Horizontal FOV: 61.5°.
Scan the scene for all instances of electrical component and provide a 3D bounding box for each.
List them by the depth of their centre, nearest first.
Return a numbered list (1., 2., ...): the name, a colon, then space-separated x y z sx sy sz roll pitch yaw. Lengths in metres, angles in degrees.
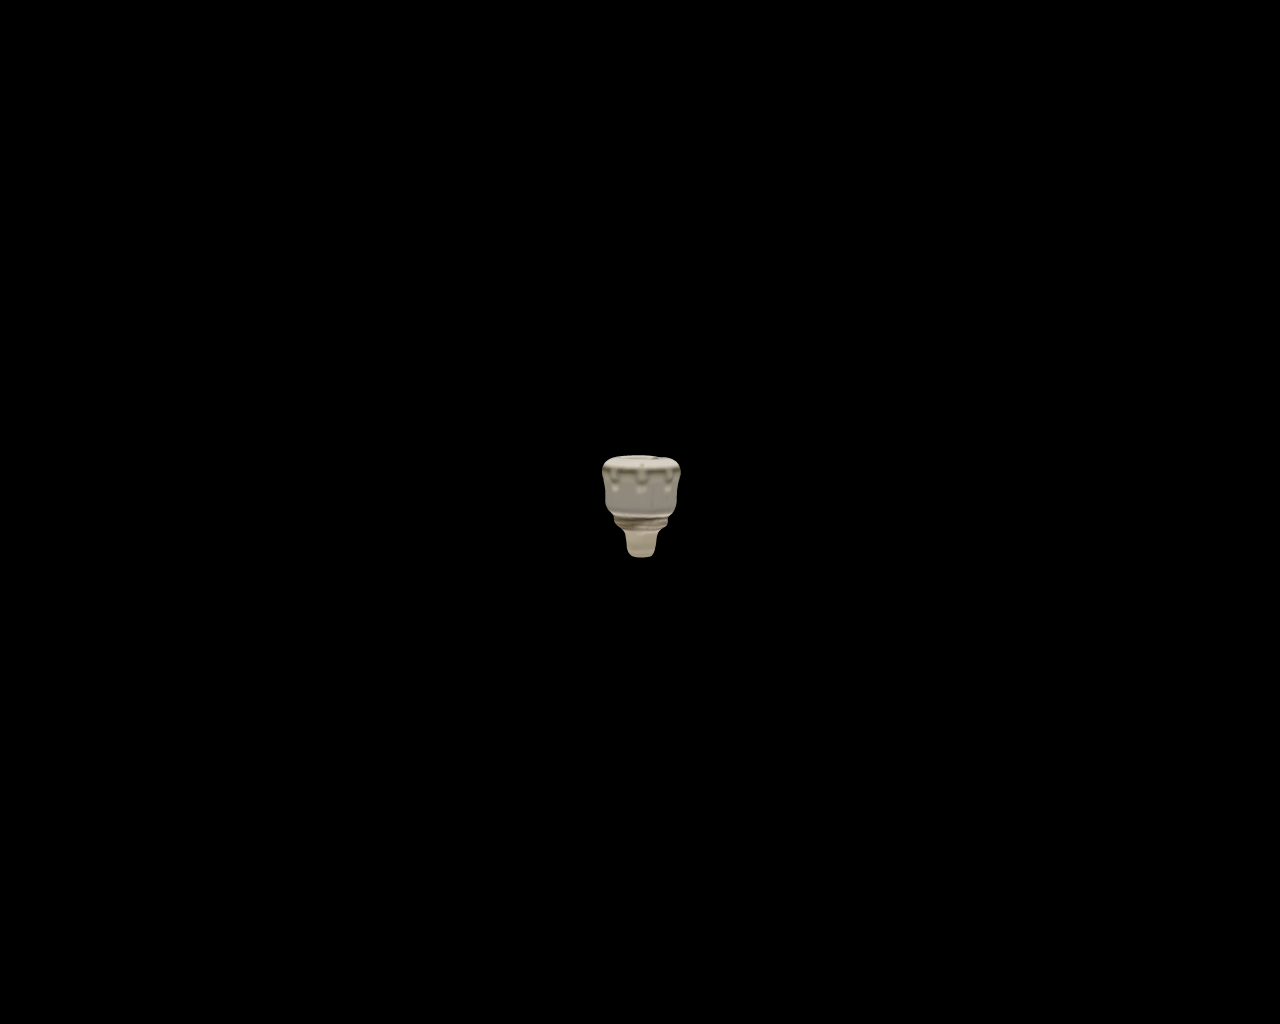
1. electrical component: 0.001 -0.003 0.650 0.048 0.062 0.048 0 7 0
